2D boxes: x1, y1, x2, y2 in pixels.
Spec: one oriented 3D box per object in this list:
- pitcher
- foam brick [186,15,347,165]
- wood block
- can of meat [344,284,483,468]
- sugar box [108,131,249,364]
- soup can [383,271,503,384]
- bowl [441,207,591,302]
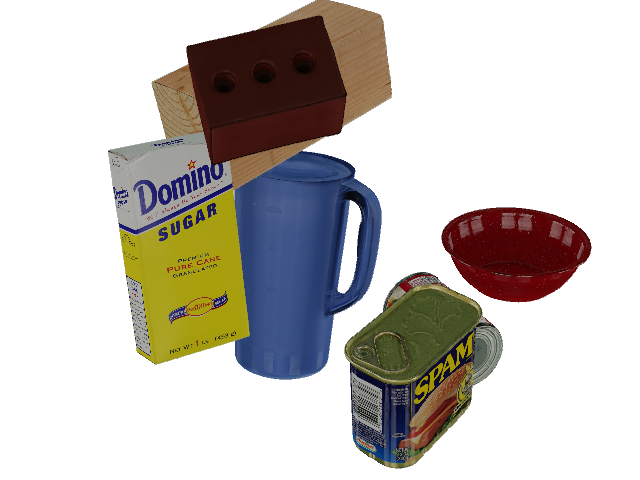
[{"bbox_3d":[-0.027,0.028,1.184,0.144,0.243,0.149,-2,19,-18],"label":"pitcher"},{"bbox_3d":[-0.030,-0.082,0.589,0.078,0.053,0.051,-15,-16,-6],"label":"foam brick"},{"bbox_3d":[-0.039,-0.139,0.988,0.205,0.091,0.090,-33,40,-30],"label":"wood block"},{"bbox_3d":[0.064,0.093,0.727,0.058,0.084,0.101,24,43,33],"label":"can of meat"},{"bbox_3d":[-0.115,0.005,0.883,0.093,0.176,0.048,-16,21,-30],"label":"sugar box"},{"bbox_3d":[0.112,0.081,0.984,0.068,0.068,0.102,0,25,-31],"label":"soup can"},{"bbox_3d":[0.213,0.022,1.174,0.162,0.055,0.162,-1,28,0],"label":"bowl"}]
